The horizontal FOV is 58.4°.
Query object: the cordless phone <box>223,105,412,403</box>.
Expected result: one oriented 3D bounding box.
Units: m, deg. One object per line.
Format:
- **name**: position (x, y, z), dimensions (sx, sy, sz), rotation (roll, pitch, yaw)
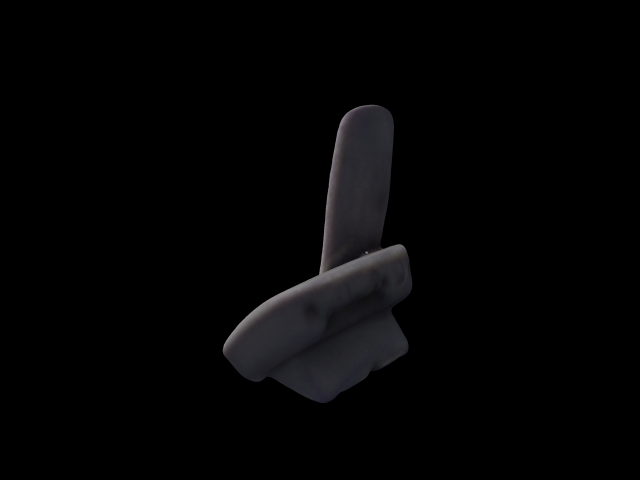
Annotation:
- **cordless phone**: position (0.004, 0.001, 0.400), dimensions (0.093, 0.185, 0.148), rotation (10, 18, 33)
